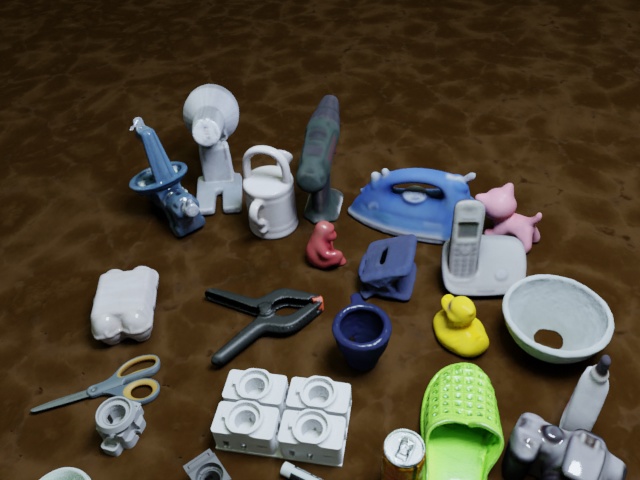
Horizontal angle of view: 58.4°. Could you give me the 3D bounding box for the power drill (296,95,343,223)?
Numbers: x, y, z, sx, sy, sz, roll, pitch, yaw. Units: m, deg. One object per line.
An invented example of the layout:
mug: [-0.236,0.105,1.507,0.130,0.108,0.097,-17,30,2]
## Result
power drill: [0.004,-0.149,1.151,0.075,0.209,0.229,5,44,9]

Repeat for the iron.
iron: [0.179,-0.087,1.124,0.257,0.141,0.119,8,45,12]

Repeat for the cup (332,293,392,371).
cup: [0.064,0.153,0.914,0.091,0.095,0.117,-7,44,-3]

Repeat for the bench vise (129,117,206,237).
bench vise: [-0.300,-0.131,1.143,0.206,0.220,0.122,22,49,25]

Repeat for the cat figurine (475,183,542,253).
cat figurine: [0.360,-0.051,1.091,0.127,0.118,0.067,26,51,28]

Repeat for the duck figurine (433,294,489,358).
duck figurine: [0.232,0.132,0.930,0.078,0.086,0.104,-25,48,-21]

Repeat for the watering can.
watering can: [-0.100,-0.109,1.126,0.101,0.194,0.172,-5,44,-1]

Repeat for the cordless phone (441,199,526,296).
cordless phone: [0.285,0.009,0.984,0.147,0.185,0.094,-3,44,1]

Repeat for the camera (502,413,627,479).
camera: [0.302,0.309,0.730,0.142,0.101,0.137,21,49,24]

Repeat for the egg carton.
egg carton: [-0.339,0.111,1.002,0.107,0.069,0.150,-7,44,-3]

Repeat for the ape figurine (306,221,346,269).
ape figurine: [0.010,0.004,1.075,0.076,0.092,0.077,-3,44,1]

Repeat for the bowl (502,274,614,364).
bowl: [0.374,0.139,0.923,0.167,0.075,0.167,-2,44,2]

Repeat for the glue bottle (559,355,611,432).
glue bottle: [0.365,0.209,0.778,0.037,0.173,0.078,18,48,22]

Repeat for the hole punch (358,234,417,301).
hole punch: [0.122,0.045,1.026,0.101,0.091,0.109,8,45,12]

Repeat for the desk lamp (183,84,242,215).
desk lamp: [-0.223,-0.196,1.211,0.118,0.214,0.203,-7,44,-3]
